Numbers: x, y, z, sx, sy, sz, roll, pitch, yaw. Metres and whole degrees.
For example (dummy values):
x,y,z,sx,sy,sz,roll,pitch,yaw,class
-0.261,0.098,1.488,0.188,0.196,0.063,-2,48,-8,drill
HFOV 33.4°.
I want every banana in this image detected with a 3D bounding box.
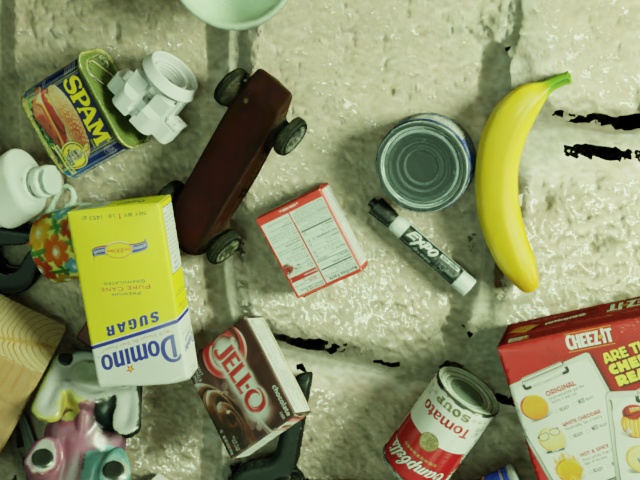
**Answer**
x,y,z,sx,sy,sz,roll,pitch,yaw,class
0.167,-0.050,0.921,0.070,0.037,0.198,11,110,17,banana

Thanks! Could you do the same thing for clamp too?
x,y,z,sx,sy,sz,roll,pitch,yaw,class
-0.357,0.024,1.120,0.172,0.039,0.120,-36,107,19,clamp
-0.032,0.238,1.079,0.210,0.036,0.164,-34,93,21,clamp

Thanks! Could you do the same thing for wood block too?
x,y,z,sx,sy,sz,roll,pitch,yaw,class
-0.358,0.169,1.124,0.090,0.090,0.206,28,117,-10,wood block

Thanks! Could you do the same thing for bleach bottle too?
x,y,z,sx,sy,sz,roll,pitch,yaw,class
-0.367,-0.056,1.069,0.251,0.068,0.102,-4,108,27,bleach bottle

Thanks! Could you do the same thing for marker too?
x,y,z,sx,sy,sz,roll,pitch,yaw,class
0.091,0.004,0.974,0.121,0.020,0.020,42,115,3,marker

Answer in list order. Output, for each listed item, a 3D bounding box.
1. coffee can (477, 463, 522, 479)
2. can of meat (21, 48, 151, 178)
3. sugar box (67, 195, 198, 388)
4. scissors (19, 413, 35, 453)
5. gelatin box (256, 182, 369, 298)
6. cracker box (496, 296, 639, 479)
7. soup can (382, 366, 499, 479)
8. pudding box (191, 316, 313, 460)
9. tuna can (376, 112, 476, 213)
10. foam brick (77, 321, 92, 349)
x,y,z,sx,sy,sz,roll,pitch,yaw,class
0.135,0.280,0.980,0.140,0.103,0.103,-26,97,7,coffee can
-0.226,-0.119,1.024,0.084,0.057,0.102,-24,97,26,can of meat
-0.176,0.050,1.010,0.093,0.048,0.176,-6,101,10,sugar box
-0.326,0.297,1.210,0.096,0.016,0.202,-21,98,23,scissors
-0.007,0.001,1.001,0.073,0.030,0.089,-25,98,22,gelatin box
0.267,0.164,0.936,0.164,0.072,0.214,-15,100,21,cracker box
0.112,0.177,0.994,0.068,0.068,0.102,34,113,6,soup can
-0.071,0.144,1.044,0.090,0.039,0.113,-39,72,26,pudding box
0.093,-0.068,0.943,0.086,0.033,0.086,6,108,17,tuna can
-0.194,0.095,1.082,0.078,0.053,0.051,35,114,4,foam brick
